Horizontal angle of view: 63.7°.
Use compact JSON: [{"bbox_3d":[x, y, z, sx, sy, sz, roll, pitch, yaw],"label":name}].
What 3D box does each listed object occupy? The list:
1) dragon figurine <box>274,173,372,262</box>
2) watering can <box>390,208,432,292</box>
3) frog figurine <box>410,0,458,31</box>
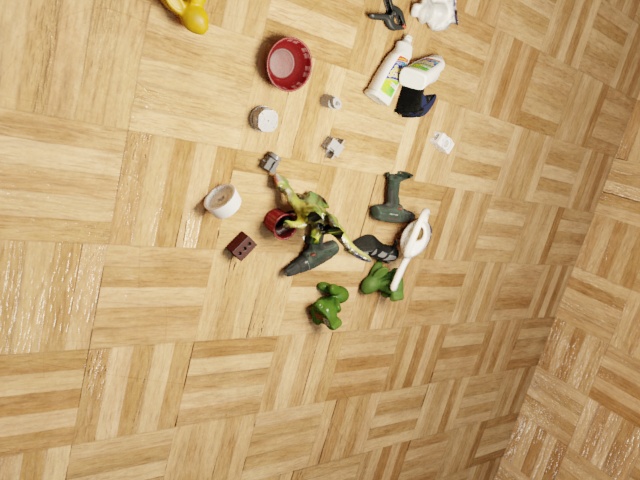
[{"bbox_3d":[0.005,-0.087,1.722,0.407,0.120,0.248,33,30,-21],"label":"dragon figurine"},{"bbox_3d":[0.365,0.032,2.062,0.104,0.345,0.225,24,10,15],"label":"watering can"},{"bbox_3d":[0.398,-0.806,1.821,0.159,0.134,0.126,-8,39,6],"label":"frog figurine"}]
